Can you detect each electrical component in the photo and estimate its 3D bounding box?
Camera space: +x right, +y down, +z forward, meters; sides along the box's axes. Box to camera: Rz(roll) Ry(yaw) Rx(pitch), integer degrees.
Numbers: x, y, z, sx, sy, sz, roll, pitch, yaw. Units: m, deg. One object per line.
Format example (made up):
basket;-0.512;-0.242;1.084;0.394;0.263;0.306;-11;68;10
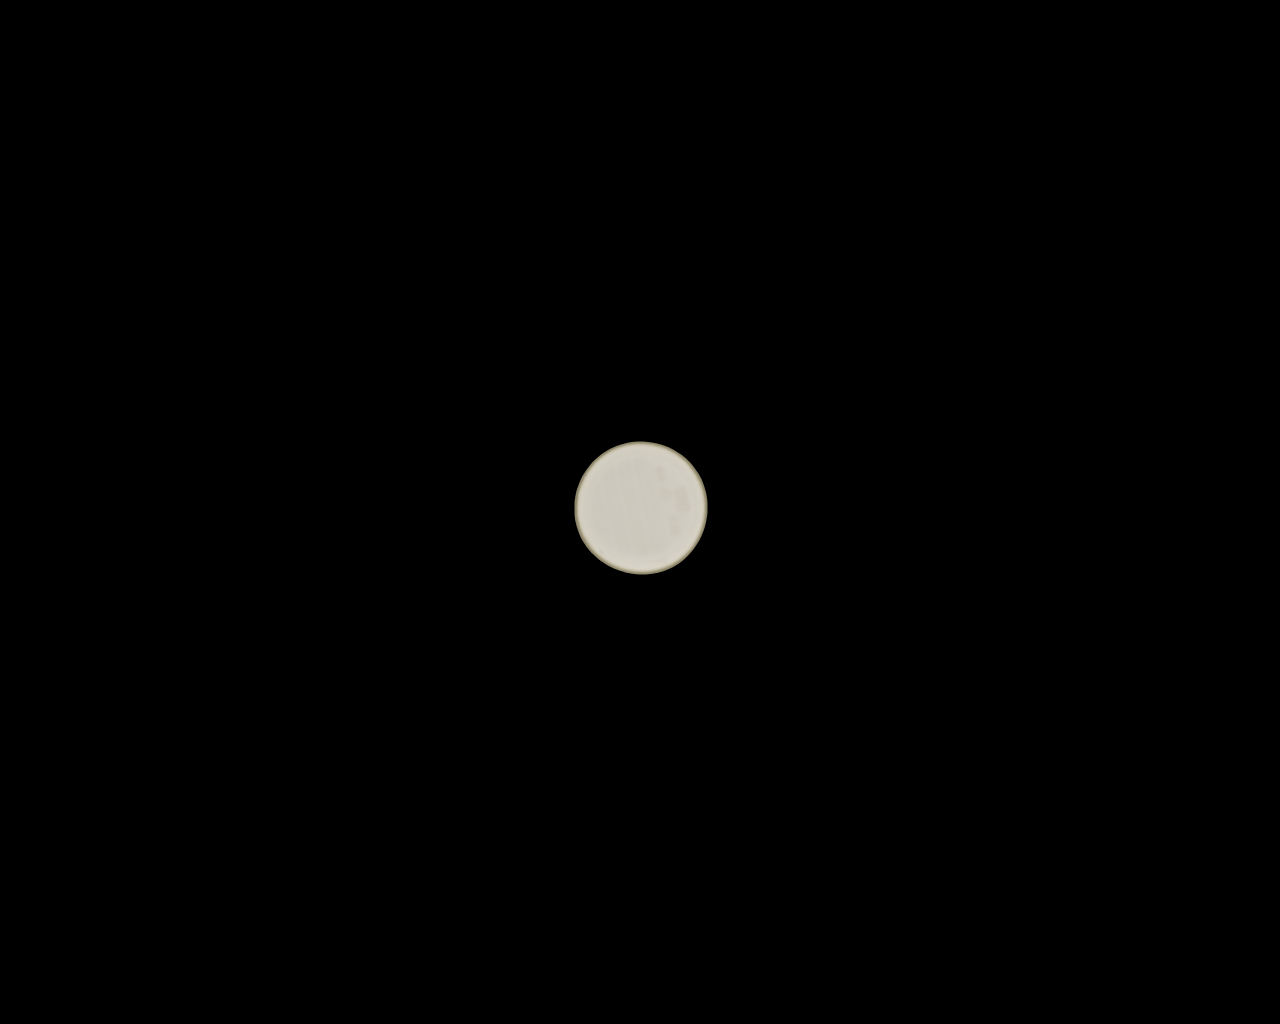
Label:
electrical component;0.001;-0.003;0.650;0.080;0.080;0.051;0;0;0
